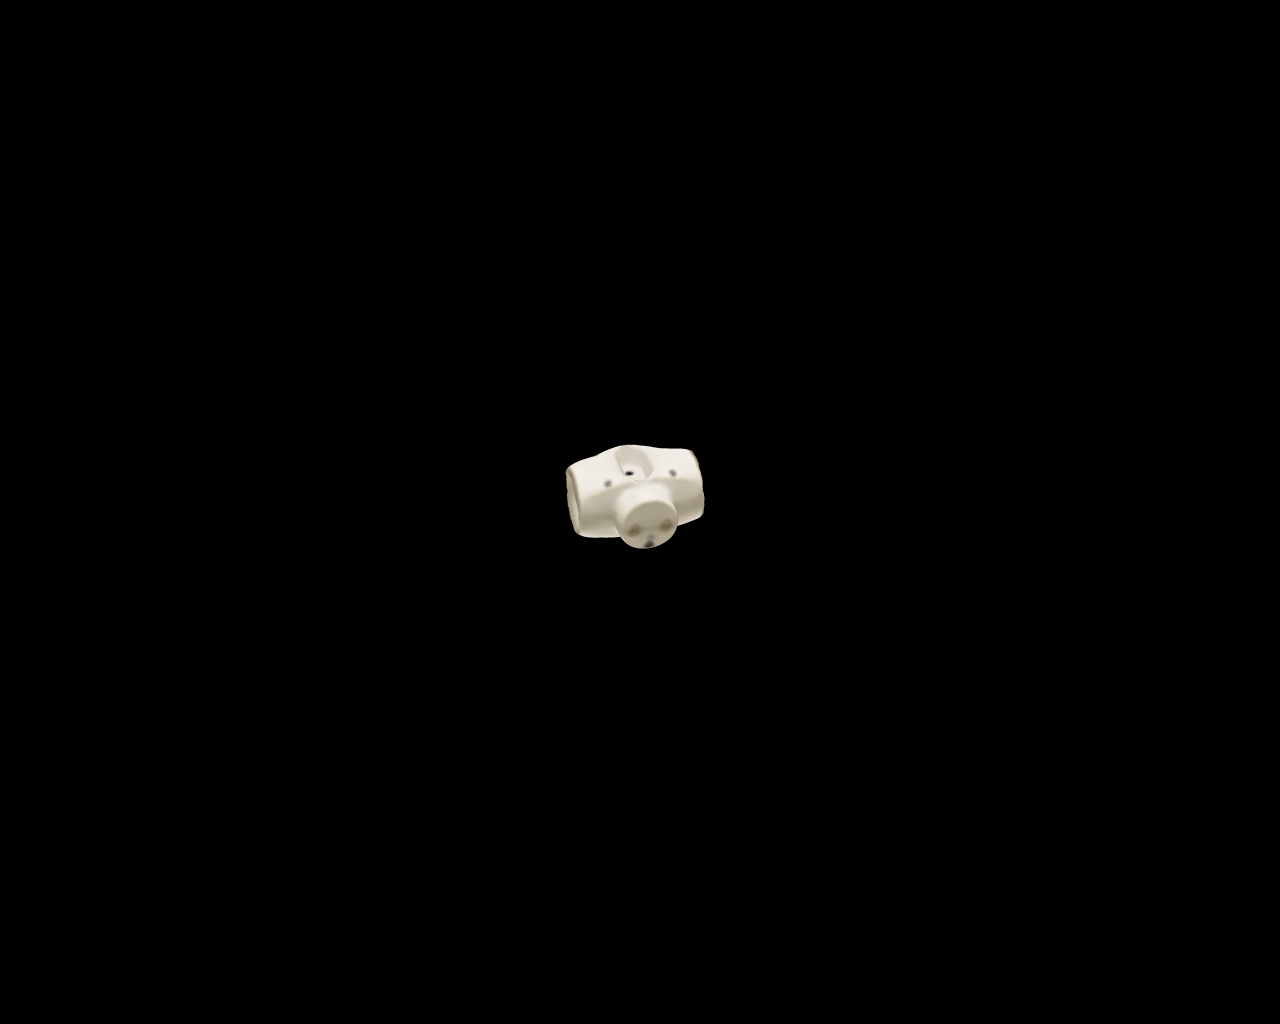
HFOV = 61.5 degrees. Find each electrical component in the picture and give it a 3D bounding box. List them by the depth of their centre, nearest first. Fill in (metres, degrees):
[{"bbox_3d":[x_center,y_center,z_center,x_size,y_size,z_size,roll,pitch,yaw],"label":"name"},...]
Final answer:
[{"bbox_3d":[0.001,-0.003,0.650,0.077,0.043,0.079,-8,36,-11],"label":"electrical component"}]
